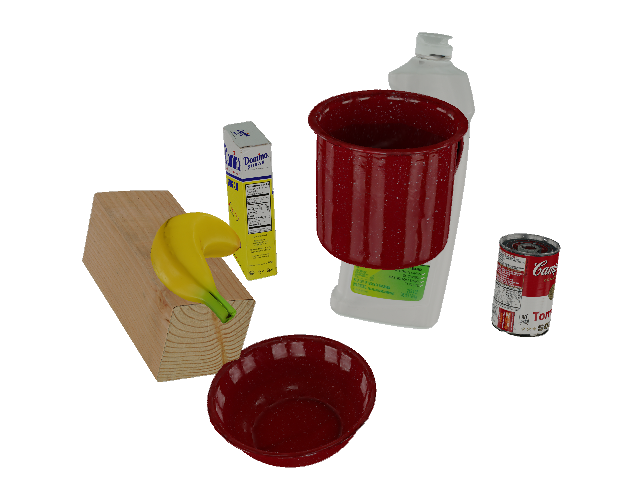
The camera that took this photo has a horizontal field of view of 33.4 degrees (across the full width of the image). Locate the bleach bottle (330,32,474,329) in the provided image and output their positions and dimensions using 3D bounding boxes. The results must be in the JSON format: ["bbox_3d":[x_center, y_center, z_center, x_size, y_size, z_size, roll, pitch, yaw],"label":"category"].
[{"bbox_3d":[0.074,-0.054,0.926,0.102,0.251,0.068,9,16,9],"label":"bleach bottle"}]

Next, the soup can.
[{"bbox_3d":[0.232,0.051,1.215,0.068,0.102,0.068,3,19,-1],"label":"soup can"}]

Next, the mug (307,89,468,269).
[{"bbox_3d":[0.046,-0.040,0.646,0.093,0.081,0.117,24,37,35],"label":"mug"}]

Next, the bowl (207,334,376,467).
[{"bbox_3d":[-0.025,0.163,1.023,0.162,0.055,0.162,-4,37,3],"label":"bowl"}]

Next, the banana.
[{"bbox_3d":[-0.093,0.010,0.796,0.037,0.069,0.198,-39,13,9],"label":"banana"}]

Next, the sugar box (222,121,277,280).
[{"bbox_3d":[-0.088,-0.049,1.319,0.048,0.176,0.093,-11,25,-15],"label":"sugar box"}]

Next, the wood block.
[{"bbox_3d":[-0.159,0.039,1.084,0.090,0.091,0.206,-4,34,-34],"label":"wood block"}]
